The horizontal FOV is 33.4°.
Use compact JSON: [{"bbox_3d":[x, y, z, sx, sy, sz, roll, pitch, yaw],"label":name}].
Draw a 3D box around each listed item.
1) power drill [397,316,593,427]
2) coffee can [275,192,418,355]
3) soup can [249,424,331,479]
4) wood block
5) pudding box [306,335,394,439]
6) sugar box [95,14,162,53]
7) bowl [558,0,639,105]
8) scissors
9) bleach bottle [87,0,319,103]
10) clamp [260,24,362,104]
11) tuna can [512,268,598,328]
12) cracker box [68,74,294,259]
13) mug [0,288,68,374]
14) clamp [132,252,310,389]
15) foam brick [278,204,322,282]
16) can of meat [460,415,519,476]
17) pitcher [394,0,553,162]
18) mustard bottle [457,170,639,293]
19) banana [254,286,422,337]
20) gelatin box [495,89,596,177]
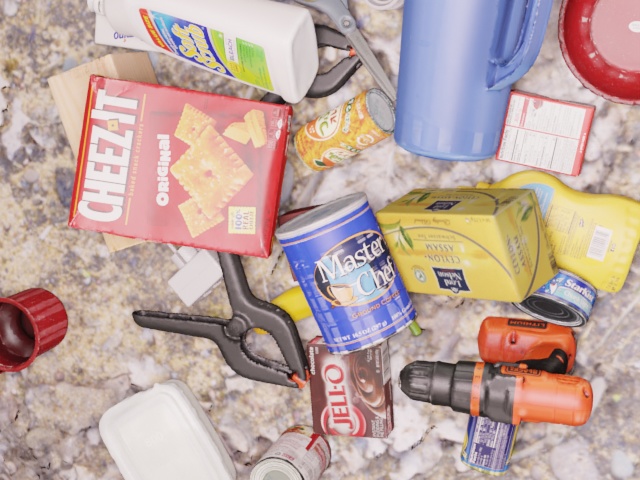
[{"bbox_3d":[0.184,0.130,1.078,0.184,0.187,0.057,7,106,15],"label":"power drill"},{"bbox_3d":[0.028,0.034,1.108,0.103,0.102,0.140,-21,100,21],"label":"coffee can"},{"bbox_3d":[-0.033,0.261,1.223,0.069,0.102,0.068,4,103,17],"label":"soup can"},{"bbox_3d":[-0.219,-0.101,1.216,0.090,0.090,0.206,-17,96,21],"label":"wood block"},{"bbox_3d":[0.035,0.167,1.214,0.090,0.039,0.113,0,100,20],"label":"pudding box"},{"bbox_3d":[-0.199,-0.303,1.192,0.093,0.048,0.176,11,108,16],"label":"sugar box"},{"bbox_3d":[0.310,-0.210,1.037,0.162,0.055,0.162,4,102,18],"label":"bowl"},{"bbox_3d":[0.036,-0.245,1.122,0.202,0.016,0.096,43,89,7],"label":"scissors"},{"bbox_3d":[-0.129,-0.222,1.124,0.251,0.068,0.102,17,148,18],"label":"bleach bottle"},{"bbox_3d":[-0.030,-0.179,1.164,0.172,0.039,0.120,-1,102,19],"label":"clamp"},{"bbox_3d":[0.238,0.058,1.097,0.086,0.086,0.033,19,73,14],"label":"tuna can"},{"bbox_3d":[-0.144,-0.077,1.124,0.213,0.072,0.164,9,93,-1],"label":"cracker box"},{"bbox_3d":[-0.369,0.116,1.316,0.093,0.081,0.117,32,109,9],"label":"mug"},{"bbox_3d":[-0.101,0.097,1.201,0.165,0.036,0.210,-42,92,19],"label":"clamp"},{"bbox_3d":[-0.008,0.001,1.188,0.053,0.051,0.078,-11,98,20],"label":"foam brick"},{"bbox_3d":[0.187,0.191,1.137,0.057,0.102,0.084,14,107,14],"label":"can of meat"},{"bbox_3d":[0.146,-0.202,1.050,0.145,0.149,0.243,8,107,7],"label":"pitcher"},{"bbox_3d":[0.230,-0.019,1.100,0.192,0.058,0.096,18,106,14],"label":"mustard bottle"},{"bbox_3d":[0.014,0.076,1.203,0.198,0.037,0.069,0,99,19],"label":"banana"},{"bbox_3d":[0.231,-0.110,1.097,0.089,0.030,0.073,14,107,15],"label":"gelatin box"}]
